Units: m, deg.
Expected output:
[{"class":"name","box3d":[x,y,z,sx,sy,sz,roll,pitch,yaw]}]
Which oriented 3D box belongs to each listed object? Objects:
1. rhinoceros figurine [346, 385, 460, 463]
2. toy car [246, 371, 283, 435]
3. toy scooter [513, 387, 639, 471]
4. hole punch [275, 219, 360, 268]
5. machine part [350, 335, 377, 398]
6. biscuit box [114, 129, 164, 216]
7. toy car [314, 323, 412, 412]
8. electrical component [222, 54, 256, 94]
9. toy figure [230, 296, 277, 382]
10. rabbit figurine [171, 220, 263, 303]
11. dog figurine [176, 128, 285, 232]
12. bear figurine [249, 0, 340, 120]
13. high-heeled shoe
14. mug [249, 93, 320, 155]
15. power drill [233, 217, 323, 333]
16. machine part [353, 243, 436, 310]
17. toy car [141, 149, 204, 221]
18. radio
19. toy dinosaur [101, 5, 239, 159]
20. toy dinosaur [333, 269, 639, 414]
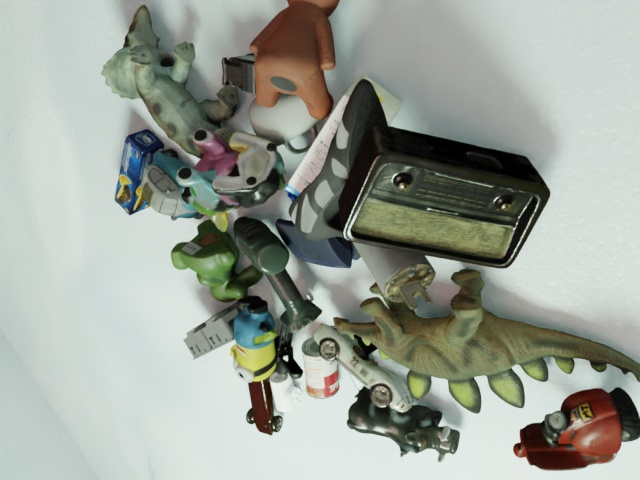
[{"class":"rhinoceros figurine","box3d":[0.142,0.310,0.915,0.190,0.112,0.073,12,117,14]},{"class":"toy car","box3d":[-0.133,0.351,1.225,0.089,0.053,0.201,2,110,29]},{"class":"toy scooter","box3d":[0.319,0.248,0.688,0.135,0.075,0.183,-10,141,8]},{"class":"hole punch","box3d":[-0.002,-0.003,0.894,0.142,0.092,0.115,5,119,36]},{"class":"machine part","box3d":[0.076,0.227,0.984,0.084,0.039,0.138,-5,108,37]},{"class":"biscuit box","box3d":[-0.400,-0.146,1.184,0.059,0.063,0.202,43,134,13]},{"class":"toy car","box3d":[0.072,0.213,0.903,0.202,0.073,0.056,37,94,25]},{"class":"electrical component","box3d":[-0.088,-0.259,0.839,0.119,0.075,0.047,21,124,29]},{"class":"toy figure","box3d":[-0.123,0.194,1.033,0.082,0.089,0.180,-122,35,-61]},{"class":"rabbit figurine","box3d":[-0.194,0.061,1.103,0.159,0.121,0.170,14,140,28]},{"class":"dog figurine","box3d":[-0.146,-0.085,0.894,0.192,0.108,0.219,9,160,4]},{"class":"bear figurine","box3d":[-0.022,-0.286,0.735,0.120,0.196,0.132,13,166,9]},{"class":"high-heeled shoe","box3d":[0.014,-0.104,0.736,0.145,0.086,0.248,29,125,39]},{"class":"mug","box3d":[-0.039,-0.187,0.832,0.107,0.081,0.109,-16,113,35]},{"class":"power drill","box3d":[-0.082,0.055,0.978,0.207,0.086,0.232,67,167,-14]},{"class":"machine part","box3d":[0.091,0.003,0.769,0.243,0.079,0.079,-118,34,-42]},{"class":"toy car","box3d":[-0.308,-0.106,1.097,0.162,0.103,0.109,45,134,11]},{"class":"radio","box3d":[0.148,-0.050,0.651,0.230,0.073,0.131,9,127,-13]},{"class":"toy dinosaur","box3d":[-0.242,-0.229,0.966,0.404,0.131,0.192,52,154,-8]},{"class":"toy dinosaur","box3d":[0.216,0.147,0.775,0.472,0.105,0.198,-3,118,37]}]
